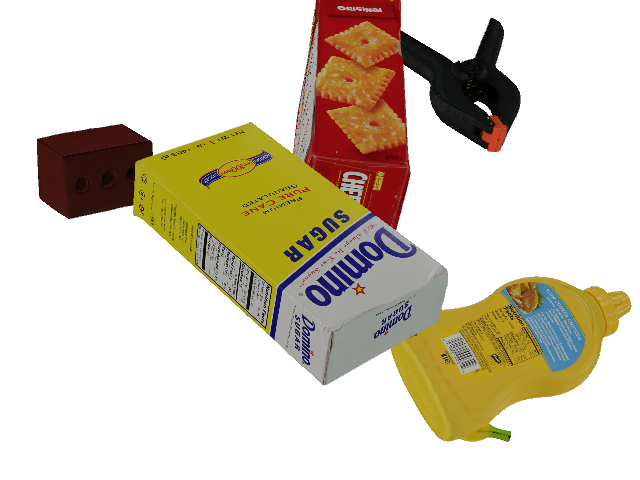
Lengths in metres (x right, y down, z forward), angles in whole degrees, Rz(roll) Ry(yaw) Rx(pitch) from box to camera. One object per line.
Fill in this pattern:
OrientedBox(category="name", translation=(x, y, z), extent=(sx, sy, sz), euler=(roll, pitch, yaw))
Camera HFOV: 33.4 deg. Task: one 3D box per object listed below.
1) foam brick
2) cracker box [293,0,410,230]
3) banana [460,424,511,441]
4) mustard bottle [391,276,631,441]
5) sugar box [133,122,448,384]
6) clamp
OrientedBox(category="foam brick", translation=(-0.179, -0.056, 0.849), extent=(0.078, 0.053, 0.051), euler=(-16, 31, -33))
OrientedBox(category="cracker box", translation=(0.019, -0.072, 0.795), extent=(0.072, 0.213, 0.164), euler=(7, -43, -4))
OrientedBox(category="banana", translation=(0.158, 0.189, 1.276), extent=(0.069, 0.037, 0.198), euler=(10, 21, -18))
OrientedBox(category="mustard bottle", translation=(0.158, 0.079, 0.832), extent=(0.191, 0.096, 0.058), euler=(-20, -32, -15))
OrientedBox(category="sugar box", translation=(-0.021, 0.000, 0.614), extent=(0.093, 0.048, 0.176), euler=(-25, 47, -36))
OrientedBox(category="clamp", translation=(0.119, -0.145, 0.951), extent=(0.120, 0.039, 0.171), euler=(-5, 44, -3))
